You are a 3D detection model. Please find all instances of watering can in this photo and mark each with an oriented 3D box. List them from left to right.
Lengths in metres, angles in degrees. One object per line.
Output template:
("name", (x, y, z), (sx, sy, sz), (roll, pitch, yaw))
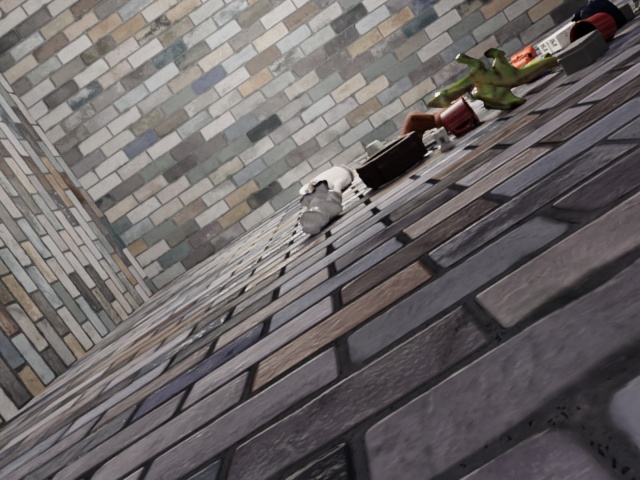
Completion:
("watering can", (0.054, -0.227, 2.124), (0.227, 0.102, 0.348), (-34, 22, -25))

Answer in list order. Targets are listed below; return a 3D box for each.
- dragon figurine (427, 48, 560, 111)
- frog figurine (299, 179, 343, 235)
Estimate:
("dragon figurine", (0.500, -0.420, 1.412), (0.410, 0.119, 0.249), (-4, 47, 14))
("frog figurine", (0.005, -0.076, 1.504), (0.136, 0.120, 0.163), (-23, 46, 19))
